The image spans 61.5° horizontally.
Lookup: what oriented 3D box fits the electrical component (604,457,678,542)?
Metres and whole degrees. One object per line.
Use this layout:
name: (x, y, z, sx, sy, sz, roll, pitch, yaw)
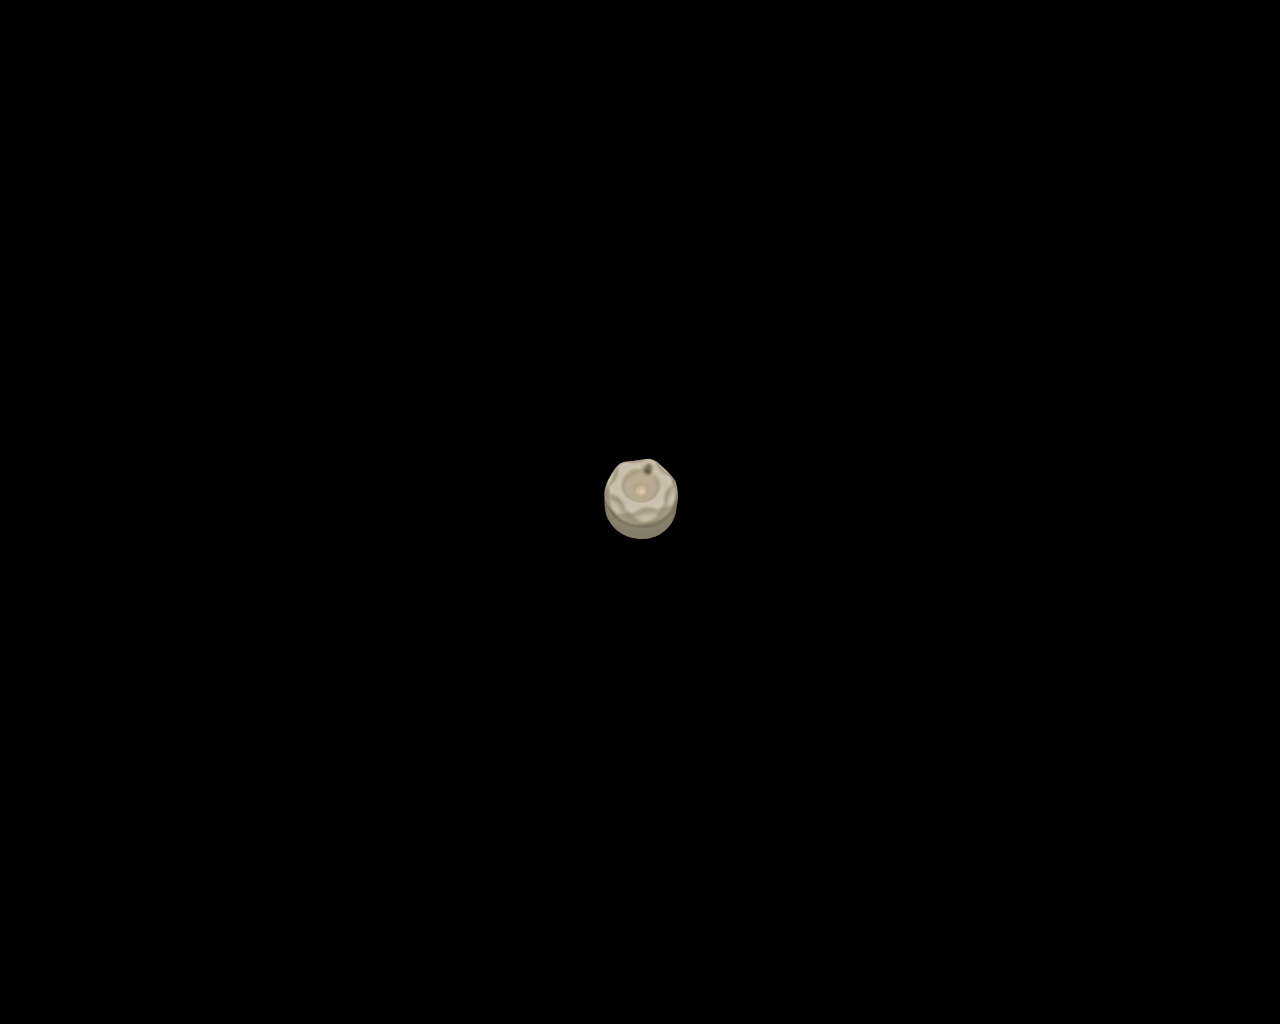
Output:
electrical component: (0.001, -0.003, 0.650, 0.043, 0.043, 0.062, 0, -26, 0)
